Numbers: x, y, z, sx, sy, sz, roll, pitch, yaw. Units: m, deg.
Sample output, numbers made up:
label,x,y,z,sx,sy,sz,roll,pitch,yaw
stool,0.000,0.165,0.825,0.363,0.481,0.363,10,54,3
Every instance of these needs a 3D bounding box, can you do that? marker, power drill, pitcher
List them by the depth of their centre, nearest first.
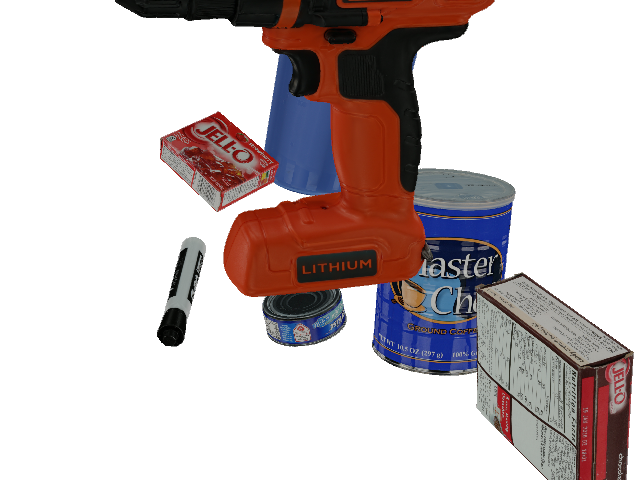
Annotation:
label,x,y,z,sx,sy,sz,roll,pitch,yaw
power drill,-0.008,-0.065,0.514,0.184,0.188,0.057,-4,33,-13
marker,-0.099,0.036,0.766,0.020,0.020,0.121,0,31,3
pitcher,0.013,-0.177,1.261,0.145,0.243,0.149,8,23,-13

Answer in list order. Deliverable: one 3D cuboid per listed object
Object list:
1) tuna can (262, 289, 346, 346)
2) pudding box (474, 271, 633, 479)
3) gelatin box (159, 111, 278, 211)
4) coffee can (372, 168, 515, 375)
label,x,y,z,sx,sy,sz,roll,pitch,yaw
tuna can,-0.017,0.074,1.116,0.086,0.034,0.086,-9,26,4
pudding box,0.130,0.082,0.611,0.039,0.090,0.114,-13,26,-20
gelatin box,-0.096,-0.076,1.002,0.073,0.030,0.089,-30,61,-36
coffee can,0.096,0.022,0.849,0.103,0.140,0.103,3,17,-1
